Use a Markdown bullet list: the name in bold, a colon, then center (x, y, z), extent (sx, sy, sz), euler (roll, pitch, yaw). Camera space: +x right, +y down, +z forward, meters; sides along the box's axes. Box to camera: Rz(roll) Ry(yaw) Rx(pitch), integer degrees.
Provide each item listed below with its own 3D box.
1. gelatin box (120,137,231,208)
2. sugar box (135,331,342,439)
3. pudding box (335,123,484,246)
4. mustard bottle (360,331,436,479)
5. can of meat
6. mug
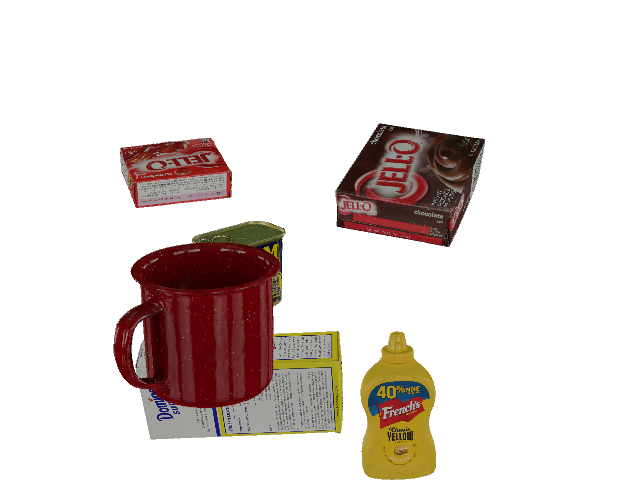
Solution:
- **gelatin box**: center (-0.131, -0.062, 0.963), extent (0.089, 0.030, 0.073), euler (-8, 31, -16)
- **sugar box**: center (-0.069, 0.129, 0.948), extent (0.176, 0.093, 0.048), euler (0, 36, 4)
- **pudding box**: center (0.071, -0.045, 0.824), extent (0.090, 0.039, 0.113), euler (11, 35, 16)
- **mustard bottle**: center (0.100, 0.211, 1.378), extent (0.096, 0.192, 0.058), euler (-2, 14, -1)
- **can of meat**: center (-0.086, 0.033, 1.142), extent (0.101, 0.084, 0.058), euler (-17, 26, -42)
- **mug**: center (-0.079, 0.057, 0.670), extent (0.093, 0.081, 0.117), euler (15, 23, 38)
